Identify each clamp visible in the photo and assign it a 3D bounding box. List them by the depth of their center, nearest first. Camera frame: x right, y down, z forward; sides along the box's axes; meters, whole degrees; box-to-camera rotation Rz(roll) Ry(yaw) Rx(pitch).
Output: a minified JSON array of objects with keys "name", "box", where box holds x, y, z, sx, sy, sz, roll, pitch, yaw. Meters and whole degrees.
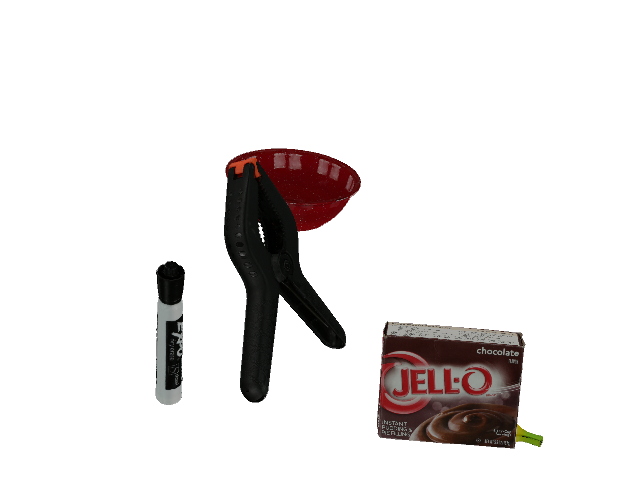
[{"name":"clamp","box":[-0.039,0.029,0.977,0.036,0.210,0.164,-12,0,30]}]

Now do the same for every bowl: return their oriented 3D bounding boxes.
[{"name":"bowl","box":[-0.035,-0.055,1.271,0.162,0.055,0.162,6,26,-3]}]

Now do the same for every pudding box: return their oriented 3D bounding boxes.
[{"name":"pudding box","box":[0.104,0.116,0.859,0.113,0.090,0.039,3,18,4]}]

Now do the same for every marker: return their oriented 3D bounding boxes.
[{"name":"marker","box":[-0.104,0.065,0.737,0.020,0.121,0.020,4,36,-3]}]

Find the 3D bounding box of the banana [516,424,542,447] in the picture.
[{"name":"banana","box":[0.189,0.180,1.228,0.069,0.037,0.198,10,24,-15]}]
